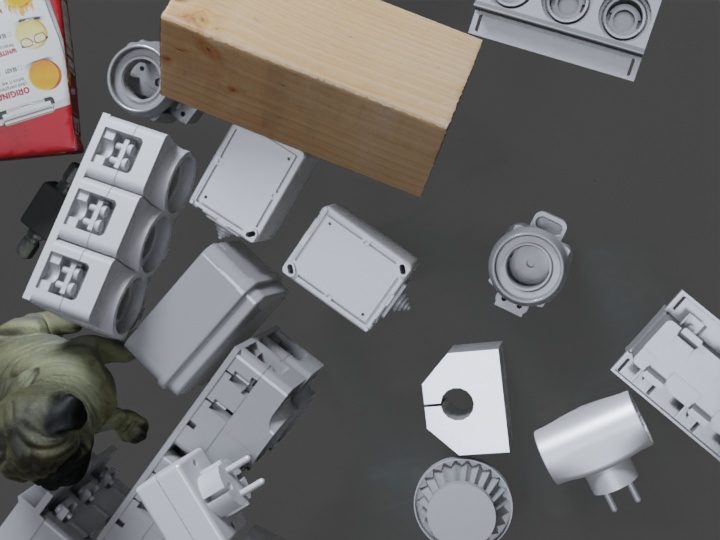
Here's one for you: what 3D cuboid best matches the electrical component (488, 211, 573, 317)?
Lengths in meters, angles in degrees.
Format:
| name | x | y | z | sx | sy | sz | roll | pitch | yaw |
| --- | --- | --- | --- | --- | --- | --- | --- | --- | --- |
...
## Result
| name | x | y | z | sx | sy | sz | roll | pitch | yaw |
| --- | --- | --- | --- | --- | --- | --- | --- | --- | --- |
| electrical component | 0.125 | -0.004 | 0.795 | 0.058 | 0.057 | 0.078 | 26 | 100 | 9 |

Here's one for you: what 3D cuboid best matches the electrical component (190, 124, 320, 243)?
| name | x | y | z | sx | sy | sz | roll | pitch | yaw |
| --- | --- | --- | --- | --- | --- | --- | --- | --- | --- |
| electrical component | -0.082 | -0.066 | 0.831 | 0.062 | 0.061 | 0.096 | 33 | 101 | 7 |

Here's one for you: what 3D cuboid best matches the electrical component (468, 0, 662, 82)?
| name | x | y | z | sx | sy | sz | roll | pitch | yaw |
| --- | --- | --- | --- | --- | --- | --- | --- | --- | --- |
| electrical component | 0.149 | -0.189 | 0.768 | 0.121 | 0.063 | 0.078 | 19 | 99 | 10 |

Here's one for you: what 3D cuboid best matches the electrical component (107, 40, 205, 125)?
| name | x | y | z | sx | sy | sz | roll | pitch | yaw |
| --- | --- | --- | --- | --- | --- | --- | --- | --- | --- |
| electrical component | -0.162 | -0.147 | 0.842 | 0.078 | 0.057 | 0.058 | 40 | 102 | 6 |

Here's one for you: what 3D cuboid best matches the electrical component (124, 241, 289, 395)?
| name | x | y | z | sx | sy | sz | roll | pitch | yaw |
| --- | --- | --- | --- | --- | --- | --- | --- | --- | --- |
| electrical component | -0.118 | 0.037 | 0.840 | 0.057 | 0.078 | 0.113 | 44 | 103 | 8 |

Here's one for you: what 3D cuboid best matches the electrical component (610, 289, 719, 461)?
| name | x | y | z | sx | sy | sz | roll | pitch | yaw |
| --- | --- | --- | --- | --- | --- | --- | --- | --- | --- |
| electrical component | 0.254 | 0.084 | 0.772 | 0.121 | 0.063 | 0.078 | 40 | 102 | 6 |

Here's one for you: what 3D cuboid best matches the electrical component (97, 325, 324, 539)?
| name | x | y | z | sx | sy | sz | roll | pitch | yaw |
| --- | --- | --- | --- | --- | --- | --- | --- | --- | --- |
| electrical component | -0.109 | 0.141 | 0.834 | 0.060 | 0.105 | 0.186 | 38 | 102 | 6 |

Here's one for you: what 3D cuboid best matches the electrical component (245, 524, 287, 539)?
| name | x | y | z | sx | sy | sz | roll | pitch | yaw |
| --- | --- | --- | --- | --- | --- | --- | --- | --- | --- |
| electrical component | -0.066 | 0.258 | 0.868 | 0.077 | 0.043 | 0.079 | 24 | 100 | 9 |

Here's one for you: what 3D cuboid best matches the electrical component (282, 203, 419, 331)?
| name | x | y | z | sx | sy | sz | roll | pitch | yaw |
| --- | --- | --- | --- | --- | --- | --- | --- | --- | --- |
| electrical component | 0.000 | 0.000 | 0.819 | 0.096 | 0.061 | 0.061 | 36 | 101 | 4 |

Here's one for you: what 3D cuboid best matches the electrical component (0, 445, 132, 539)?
| name | x | y | z | sx | sy | sz | roll | pitch | yaw |
| --- | --- | --- | --- | --- | --- | --- | --- | --- | --- |
| electrical component | -0.231 | 0.195 | 0.858 | 0.063 | 0.121 | 0.078 | 39 | 102 | 3 |

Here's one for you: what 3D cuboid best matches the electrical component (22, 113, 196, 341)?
| name | x | y | z | sx | sy | sz | roll | pitch | yaw |
| --- | --- | --- | --- | --- | --- | --- | --- | --- | --- |
| electrical component | -0.183 | -0.029 | 0.820 | 0.062 | 0.089 | 0.150 | 19 | 79 | 9 |

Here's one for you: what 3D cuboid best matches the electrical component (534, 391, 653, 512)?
| name | x | y | z | sx | sy | sz | roll | pitch | yaw |
| --- | --- | --- | --- | --- | --- | --- | --- | --- | --- |
| electrical component | 0.182 | 0.141 | 0.803 | 0.077 | 0.044 | 0.079 | -26 | 90 | 13 |

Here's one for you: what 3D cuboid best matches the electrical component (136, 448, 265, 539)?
| name | x | y | z | sx | sy | sz | roll | pitch | yaw |
| --- | --- | --- | --- | --- | --- | --- | --- | --- | --- |
| electrical component | -0.103 | 0.157 | 0.754 | 0.077 | 0.047 | 0.065 | -32 | 89 | 13 |
